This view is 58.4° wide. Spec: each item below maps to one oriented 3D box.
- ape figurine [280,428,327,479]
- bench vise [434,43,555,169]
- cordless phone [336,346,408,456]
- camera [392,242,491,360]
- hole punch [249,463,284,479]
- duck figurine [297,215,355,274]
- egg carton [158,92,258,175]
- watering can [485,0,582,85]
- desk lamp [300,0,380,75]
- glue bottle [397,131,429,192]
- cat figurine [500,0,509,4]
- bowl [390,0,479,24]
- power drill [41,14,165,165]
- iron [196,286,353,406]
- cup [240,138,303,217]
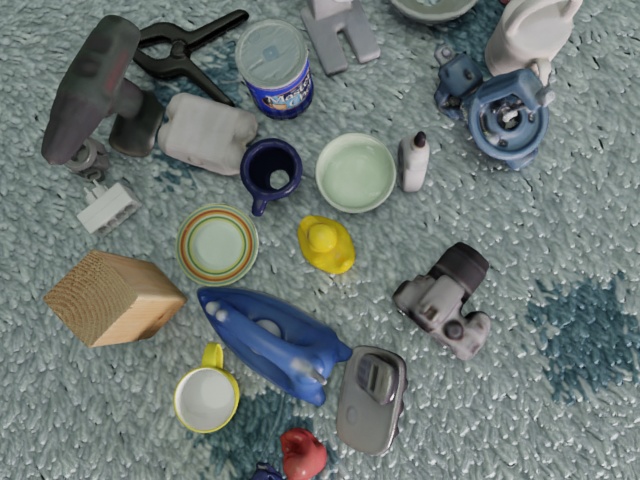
[{"bbox_3d":[-0.030,0.315,0.819,0.076,0.092,0.078,17,84,5],"label":"ape figurine"},{"bbox_3d":[0.236,-0.196,0.803,0.207,0.220,0.121,30,86,6],"label":"bench vise"},{"bbox_3d":[0.072,0.223,0.778,0.094,0.185,0.148,8,83,4],"label":"cordless phone"},{"bbox_3d":[0.197,0.081,0.831,0.143,0.101,0.137,39,87,7],"label":"camera"},{"bbox_3d":[-0.081,0.390,0.813,0.101,0.091,0.108,-45,83,-3],"label":"hole punch"},{"bbox_3d":[0.008,0.003,0.858,0.077,0.086,0.104,-43,83,-2],"label":"duck figurine"},{"bbox_3d":[-0.176,-0.165,0.896,0.150,0.069,0.107,17,84,5],"label":"egg carton"},{"bbox_3d":[0.305,-0.314,0.826,0.101,0.194,0.173,-32,82,-1],"label":"watering can"},{"bbox_3d":[0.017,-0.388,0.841,0.118,0.213,0.203,-23,82,0],"label":"desk lamp"},{"bbox_3d":[0.136,-0.123,0.823,0.037,0.173,0.078,-3,83,3],"label":"glue bottle"},{"bbox_3d":[0.298,-0.451,0.882,0.067,0.118,0.128,-27,82,0],"label":"cat figurine"},{"bbox_3d":[0.177,-0.410,0.905,0.167,0.075,0.167,0,83,3],"label":"bowl"},{"bbox_3d":[-0.307,-0.195,0.837,0.075,0.208,0.230,15,84,5],"label":"power drill"},{"bbox_3d":[-0.086,0.136,0.819,0.258,0.141,0.119,30,86,6],"label":"iron"},{"bbox_3d":[-0.072,-0.086,0.869,0.091,0.095,0.118,17,84,5],"label":"cup"}]
